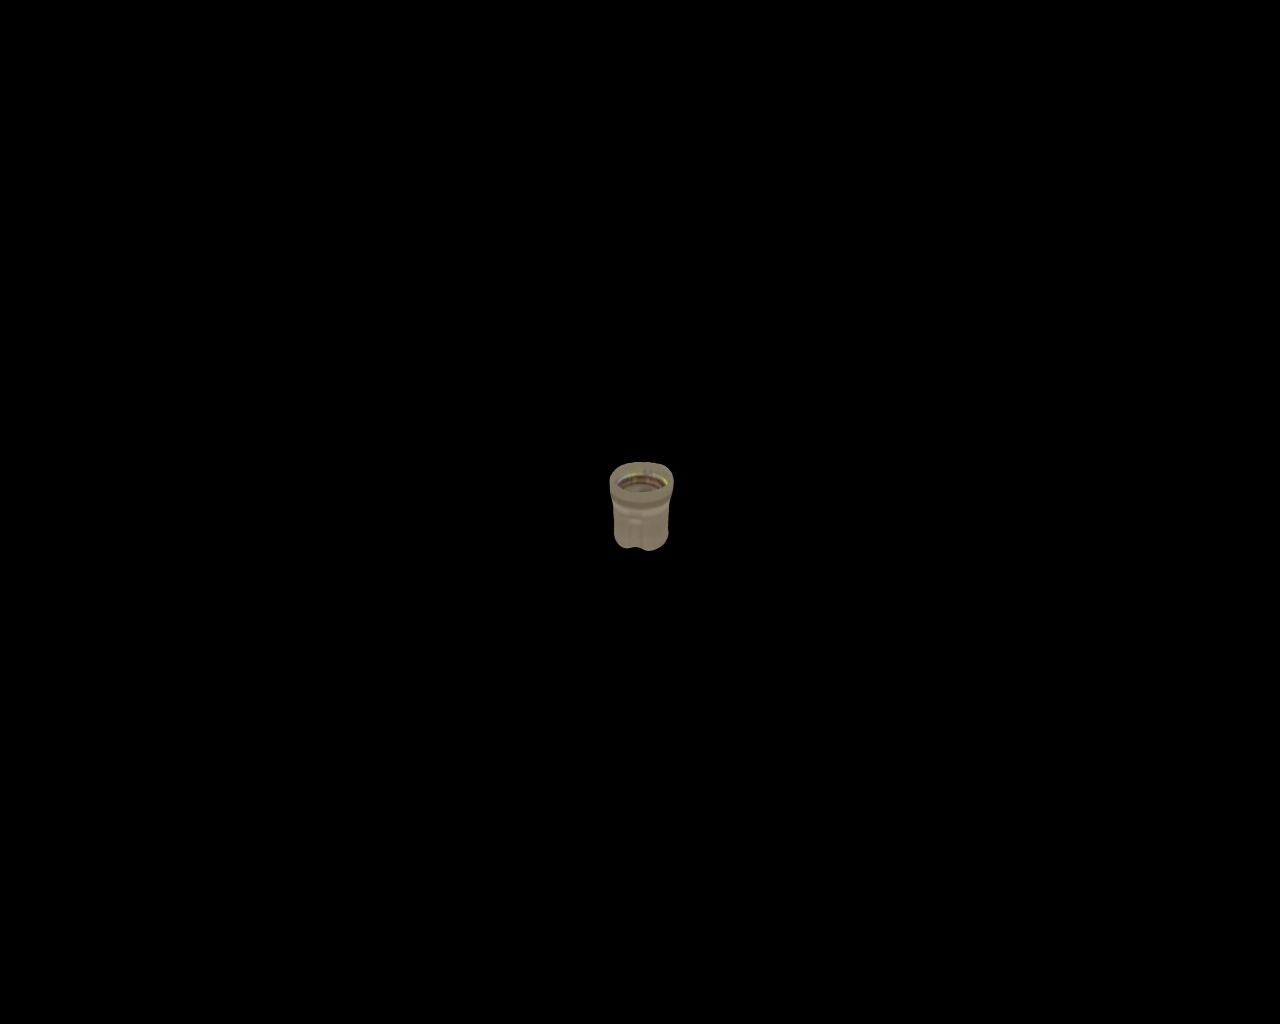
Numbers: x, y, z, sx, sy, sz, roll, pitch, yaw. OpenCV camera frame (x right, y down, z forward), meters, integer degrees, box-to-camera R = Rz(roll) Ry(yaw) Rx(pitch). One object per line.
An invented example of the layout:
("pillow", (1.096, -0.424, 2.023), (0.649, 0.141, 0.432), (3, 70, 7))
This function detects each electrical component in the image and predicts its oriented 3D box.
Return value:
("electrical component", (0.001, -0.003, 0.650), (0.040, 0.046, 0.040), (0, 31, 0))
